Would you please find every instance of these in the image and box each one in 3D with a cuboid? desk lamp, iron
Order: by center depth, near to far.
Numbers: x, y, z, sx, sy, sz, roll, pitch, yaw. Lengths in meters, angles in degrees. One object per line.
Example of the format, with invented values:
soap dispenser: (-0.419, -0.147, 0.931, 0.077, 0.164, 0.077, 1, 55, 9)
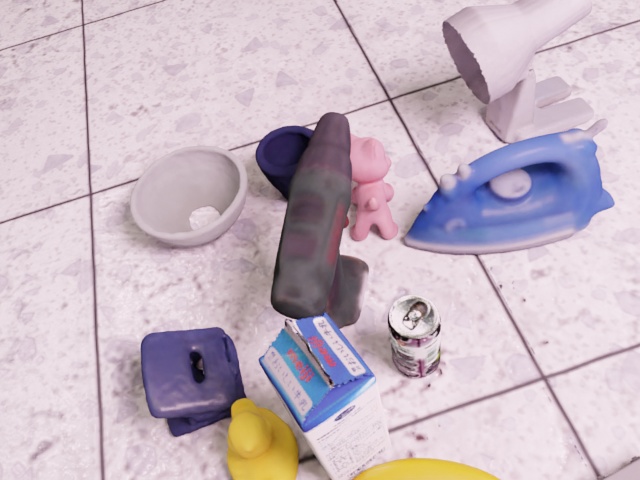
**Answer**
iron: (0.225, -0.066, 0.701, 0.258, 0.142, 0.118, -16, 53, 0)
desk lamp: (0.269, -0.236, 0.768, 0.203, 0.214, 0.117, -22, 54, -5)

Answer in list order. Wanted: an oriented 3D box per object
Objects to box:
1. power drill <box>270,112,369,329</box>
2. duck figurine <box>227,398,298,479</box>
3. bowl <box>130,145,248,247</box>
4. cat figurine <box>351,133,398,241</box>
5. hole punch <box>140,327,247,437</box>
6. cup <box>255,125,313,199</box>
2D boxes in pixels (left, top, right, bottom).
power drill: (0.006, 0.002, 0.652, 0.075, 0.209, 0.229, 4, 56, 14)
duck figurine: (-0.066, 0.213, 0.591, 0.077, 0.086, 0.104, -21, 54, -4)
bowl: (-0.174, -0.050, 0.807, 0.167, 0.075, 0.167, -5, 54, 7)
cat figurine: (0.064, -0.080, 0.756, 0.067, 0.118, 0.127, -8, 54, 6)
hole punch: (-0.141, 0.150, 0.647, 0.101, 0.091, 0.108, -19, 54, -3)
cup: (-0.025, -0.105, 0.805, 0.118, 0.095, 0.091, -29, 55, -10)
